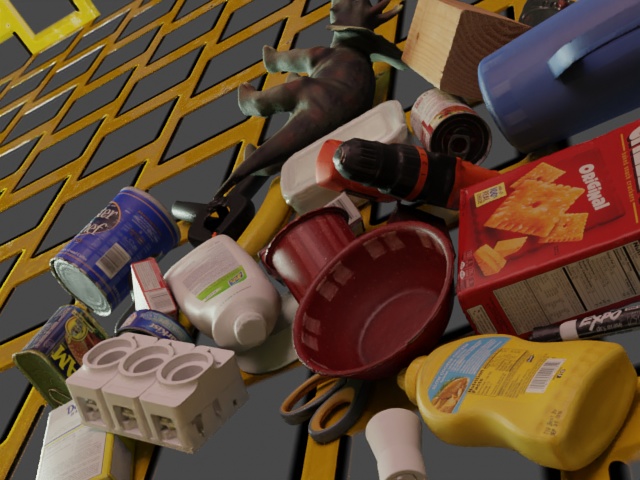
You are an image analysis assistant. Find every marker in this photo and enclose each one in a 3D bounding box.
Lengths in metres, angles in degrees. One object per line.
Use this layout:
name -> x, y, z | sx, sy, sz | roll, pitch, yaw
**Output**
marker -> 0.214, 0.064, 0.806 | 0.121, 0.020, 0.020 | -17, 30, 33

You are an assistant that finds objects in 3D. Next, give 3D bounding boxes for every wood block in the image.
wood block -> 0.165, -0.222, 1.222 | 0.206, 0.090, 0.091 | -111, 36, -71

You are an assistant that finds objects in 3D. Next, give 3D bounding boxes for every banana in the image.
banana -> -0.068, -0.022, 1.282 | 0.070, 0.037, 0.197 | -12, 33, 39

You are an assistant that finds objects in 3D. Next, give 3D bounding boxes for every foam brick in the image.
foam brick -> 0.088, 0.010, 0.995 | 0.078, 0.053, 0.051 | -97, 29, -61

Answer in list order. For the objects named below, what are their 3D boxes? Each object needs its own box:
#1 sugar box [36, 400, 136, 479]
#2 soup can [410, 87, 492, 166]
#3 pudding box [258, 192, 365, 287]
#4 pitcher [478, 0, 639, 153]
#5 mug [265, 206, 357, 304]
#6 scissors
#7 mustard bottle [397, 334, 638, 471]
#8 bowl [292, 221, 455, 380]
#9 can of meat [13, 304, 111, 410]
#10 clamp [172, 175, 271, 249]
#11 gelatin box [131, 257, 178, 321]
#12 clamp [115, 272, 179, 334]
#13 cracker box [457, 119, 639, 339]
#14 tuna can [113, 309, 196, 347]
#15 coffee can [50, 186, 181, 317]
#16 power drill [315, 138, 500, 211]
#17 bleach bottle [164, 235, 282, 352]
sugar box -> -0.230, 0.214, 1.058 | 0.093, 0.048, 0.176 | -29, 22, 8
soup can -> 0.141, -0.122, 1.166 | 0.068, 0.068, 0.102 | -32, 25, 6
pudding box -> -0.007, 0.001, 1.120 | 0.113, 0.039, 0.090 | -33, -8, -1
pitcher -> 0.276, -0.181, 1.027 | 0.243, 0.149, 0.145 | -27, 38, 24
mug -> 0.015, 0.028, 1.026 | 0.093, 0.117, 0.081 | -49, 59, 28
scissors -> 0.054, 0.110, 0.927 | 0.202, 0.016, 0.096 | -33, 27, 4
mustard bottle -> 0.128, 0.111, 0.783 | 0.192, 0.058, 0.096 | 0, 42, 51
bowl -> 0.056, 0.062, 0.908 | 0.162, 0.055, 0.162 | -27, 36, 22
can of meat -> -0.276, 0.134, 1.188 | 0.058, 0.102, 0.083 | -13, 30, 40
clamp -> -0.118, -0.042, 1.379 | 0.164, 0.036, 0.210 | -31, 24, 5
gelatin box -> -0.179, 0.075, 1.169 | 0.030, 0.073, 0.089 | -15, 45, -18
clamp -> -0.204, 0.079, 1.266 | 0.120, 0.039, 0.171 | -15, 31, 34
cracker box -> 0.220, -0.015, 0.876 | 0.214, 0.072, 0.164 | -22, 28, 23
tuna can -> -0.172, 0.113, 1.114 | 0.086, 0.086, 0.033 | -13, 30, 38
coffee can -> -0.263, 0.014, 1.380 | 0.103, 0.102, 0.140 | 0, 42, 51
power drill -> 0.067, -0.066, 1.064 | 0.188, 0.184, 0.057 | 18, 94, 64
bleach bottle -> -0.098, 0.064, 1.096 | 0.102, 0.068, 0.251 | -39, 18, -3
